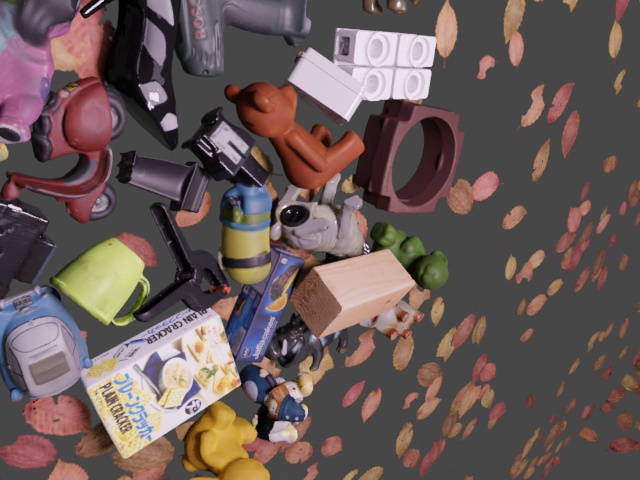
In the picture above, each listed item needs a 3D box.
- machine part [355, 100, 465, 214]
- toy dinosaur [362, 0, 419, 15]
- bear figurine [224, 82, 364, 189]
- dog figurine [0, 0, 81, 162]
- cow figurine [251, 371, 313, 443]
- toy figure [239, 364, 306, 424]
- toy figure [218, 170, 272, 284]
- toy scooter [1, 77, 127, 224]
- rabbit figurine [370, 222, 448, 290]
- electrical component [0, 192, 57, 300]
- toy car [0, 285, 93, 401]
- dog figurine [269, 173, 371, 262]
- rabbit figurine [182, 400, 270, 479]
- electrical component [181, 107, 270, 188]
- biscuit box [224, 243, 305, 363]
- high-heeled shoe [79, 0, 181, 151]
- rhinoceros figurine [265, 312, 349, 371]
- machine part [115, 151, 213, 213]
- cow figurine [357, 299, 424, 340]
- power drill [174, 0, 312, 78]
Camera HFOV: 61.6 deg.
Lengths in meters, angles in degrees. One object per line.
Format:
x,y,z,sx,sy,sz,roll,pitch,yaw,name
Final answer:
0.169,-0.155,1.014,0.201,0.087,0.201,-3,113,-40,machine part
0.045,-0.461,0.744,0.471,0.105,0.198,10,94,-55,toy dinosaur
-0.041,-0.174,0.806,0.132,0.120,0.195,-48,128,-17,bear figurine
-0.333,-0.196,0.558,0.108,0.192,0.219,37,51,-41,dog figurine
-0.076,0.316,1.029,0.098,0.068,0.167,7,120,-24,cow figurine
-0.087,0.278,0.955,0.058,0.155,0.064,-37,131,-25,toy figure
-0.115,-0.017,0.833,0.082,0.089,0.180,-5,116,-32,toy figure
-0.304,-0.101,0.633,0.135,0.075,0.183,-15,124,-50,toy scooter
0.186,0.056,1.071,0.159,0.170,0.121,19,98,-43,rabbit figurine
-0.388,0.001,0.630,0.134,0.058,0.115,29,92,-44,electrical component
-0.357,0.145,0.696,0.109,0.103,0.161,-22,125,-33,toy car
0.001,-0.001,0.941,0.172,0.121,0.190,-18,140,-6,dog figurine
-0.165,0.387,0.929,0.162,0.173,0.121,-41,136,-24,rabbit figurine
-0.128,-0.122,0.767,0.119,0.048,0.075,42,59,-30,electrical component
-0.100,0.110,0.928,0.062,0.059,0.202,18,98,-44,biscuit box
-0.192,-0.234,0.659,0.145,0.086,0.248,-47,152,-20,high-heeled shoe
-0.024,0.186,1.022,0.190,0.073,0.112,-17,122,-35,rhinoceros figurine
-0.216,-0.083,0.752,0.138,0.039,0.084,20,101,-46,machine part
0.123,0.145,1.109,0.194,0.127,0.085,15,105,-59,cow figurine
-0.106,-0.332,0.696,0.207,0.086,0.231,-17,121,-39,power drill
